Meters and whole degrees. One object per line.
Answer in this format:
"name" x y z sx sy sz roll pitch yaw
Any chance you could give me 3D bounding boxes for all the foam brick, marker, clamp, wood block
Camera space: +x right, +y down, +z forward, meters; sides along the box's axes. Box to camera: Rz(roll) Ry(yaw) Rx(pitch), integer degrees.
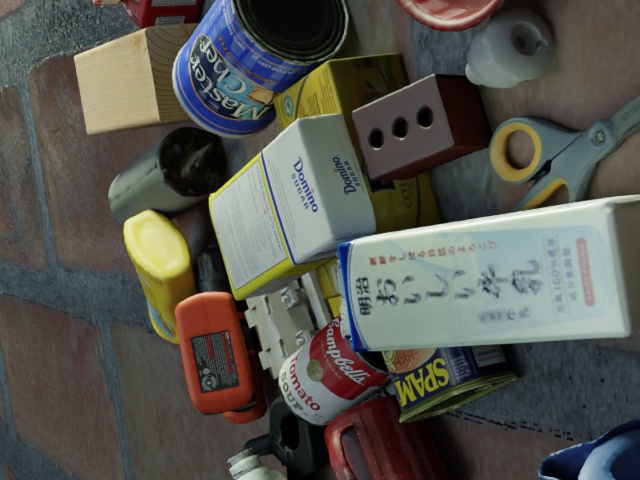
"foam brick" 0.070 -0.077 0.738 0.078 0.051 0.053 -21 81 41
"marker" 0.051 0.122 0.891 0.121 0.020 0.020 -24 79 59
"clamp" -0.032 0.198 1.037 0.120 0.039 0.172 38 132 33
"wood block" -0.172 -0.163 1.101 0.206 0.090 0.091 2 102 59

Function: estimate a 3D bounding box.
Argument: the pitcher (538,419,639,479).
"pitcher" 0.187 0.233 0.610 0.149 0.144 0.243 -115 27 -45

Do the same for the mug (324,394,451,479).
"mug" 0.046 0.172 0.830 0.093 0.117 0.081 -37 60 28

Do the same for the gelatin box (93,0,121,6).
"gelatin box" -0.203 -0.278 1.027 0.089 0.030 0.073 -27 77 57

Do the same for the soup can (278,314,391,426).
"soup can" 0.020 0.100 0.865 0.102 0.068 0.068 -44 61 41

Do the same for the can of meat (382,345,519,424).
"can of meat" 0.087 0.079 0.780 0.102 0.057 0.084 -42 61 55

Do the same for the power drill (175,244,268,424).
"power drill" -0.092 0.089 1.015 0.187 0.057 0.184 55 -159 -85

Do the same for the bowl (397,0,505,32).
"bowl" 0.097 -0.213 0.662 0.162 0.055 0.162 28 123 53

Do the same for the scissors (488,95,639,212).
"scissors" 0.159 -0.072 0.646 0.096 0.016 0.202 61 145 28

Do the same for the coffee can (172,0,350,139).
"coffee can" -0.052 -0.159 0.886 0.141 0.102 0.103 -37 68 57

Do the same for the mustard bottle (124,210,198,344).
"mustard bottle" -0.162 0.058 1.158 0.096 0.058 0.192 50 159 30

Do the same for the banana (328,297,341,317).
"banana" 0.003 -0.001 0.912 0.070 0.037 0.198 -34 70 57

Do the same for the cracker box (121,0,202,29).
"cracker box" -0.162 -0.338 1.040 0.164 0.072 0.214 57 143 31

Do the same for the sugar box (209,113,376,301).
"sugar box" -0.025 -0.021 0.812 0.177 0.048 0.093 -30 74 56

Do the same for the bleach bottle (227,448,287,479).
"bleach bottle" -0.021 0.316 1.001 0.251 0.067 0.103 61 144 14
